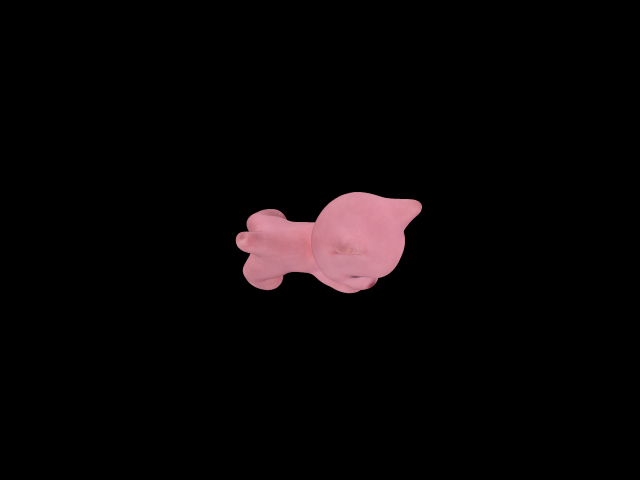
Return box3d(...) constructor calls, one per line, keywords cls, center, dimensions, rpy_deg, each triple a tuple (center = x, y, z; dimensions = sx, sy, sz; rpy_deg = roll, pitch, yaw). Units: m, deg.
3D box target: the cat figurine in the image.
box3d(cls="cat figurine", center=(0.004, 0.001, 0.400), dimensions=(0.128, 0.118, 0.067), rpy_deg=(0, 82, 0))
